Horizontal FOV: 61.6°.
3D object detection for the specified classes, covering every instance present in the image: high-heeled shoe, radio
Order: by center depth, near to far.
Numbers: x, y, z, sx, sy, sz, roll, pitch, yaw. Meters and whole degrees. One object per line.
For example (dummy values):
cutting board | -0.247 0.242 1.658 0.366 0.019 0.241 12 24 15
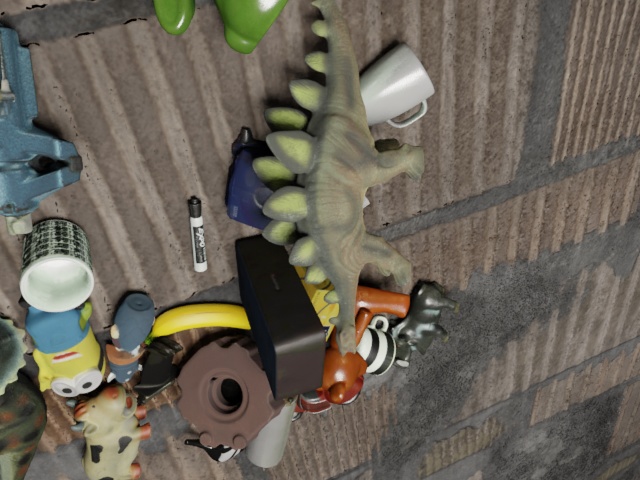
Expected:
radio | -0.062 0.106 0.779 0.073 0.230 0.131 -11 129 -15
high-heeled shoe | -0.141 0.308 0.977 0.145 0.086 0.248 24 110 -44

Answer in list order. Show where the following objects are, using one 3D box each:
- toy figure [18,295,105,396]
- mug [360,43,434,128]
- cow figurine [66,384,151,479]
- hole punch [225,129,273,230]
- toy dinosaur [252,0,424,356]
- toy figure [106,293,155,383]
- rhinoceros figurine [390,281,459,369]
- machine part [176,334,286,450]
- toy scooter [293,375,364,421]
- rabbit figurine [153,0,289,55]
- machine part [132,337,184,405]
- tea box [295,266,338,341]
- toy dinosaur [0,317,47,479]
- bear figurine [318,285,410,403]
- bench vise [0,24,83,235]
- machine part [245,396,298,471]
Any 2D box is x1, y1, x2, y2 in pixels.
toy figure | -0.353 0.137 0.751 0.082 0.089 0.179 -4 117 10
mug | 0.097 -0.202 0.752 0.107 0.081 0.109 -31 136 10
cow figurine | -0.346 0.312 0.874 0.127 0.086 0.194 0 122 -34
hole punch | -0.068 -0.071 0.749 0.116 0.092 0.142 1 124 -23
toy dinosaur | 0.022 -0.093 0.665 0.198 0.105 0.471 2 88 -18
toy figure | -0.287 0.150 0.808 0.064 0.058 0.154 11 121 -25
rhinoceros figurine | 0.192 0.170 1.047 0.112 0.073 0.190 3 119 -30
machine part | -0.145 0.243 0.863 0.179 0.179 0.056 -48 168 9
toy scooter | -0.007 0.271 1.018 0.184 0.075 0.135 -20 129 -7
rabbit figurine | -0.117 -0.296 0.577 0.170 0.121 0.159 34 111 -20
machine part | -0.253 0.204 0.849 0.084 0.039 0.138 -26 150 -40
tea box | -0.029 0.126 0.893 0.068 0.098 0.169 11 114 -32
toy dinosaur | -0.462 0.241 0.751 0.192 0.131 0.404 -22 135 -11
bear figurine | 0.063 0.175 0.922 0.132 0.120 0.195 11 83 -22
bench vise | -0.378 -0.103 0.538 0.240 0.129 0.223 -13 120 -40
machine part | -0.090 0.327 0.973 0.079 0.079 0.243 -4 125 -24
